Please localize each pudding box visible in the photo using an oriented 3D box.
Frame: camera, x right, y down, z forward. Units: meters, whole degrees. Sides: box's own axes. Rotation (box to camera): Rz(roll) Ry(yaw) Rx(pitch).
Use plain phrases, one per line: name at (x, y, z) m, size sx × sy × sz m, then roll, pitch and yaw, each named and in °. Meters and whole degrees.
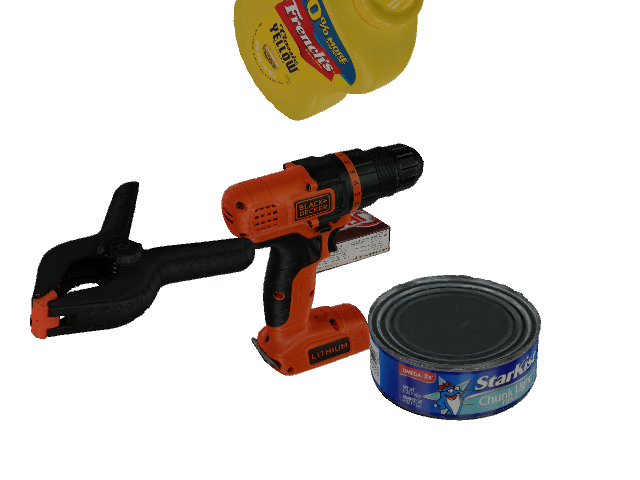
pudding box at (0.012, -0.005, 1.256) m, size 0.113 × 0.039 × 0.090 m, roll -18°, pitch 31°, yaw -27°

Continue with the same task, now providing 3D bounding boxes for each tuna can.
tuna can at (0.067, 0.053, 0.538) m, size 0.086 × 0.034 × 0.086 m, roll -2°, pitch 28°, yaw 1°

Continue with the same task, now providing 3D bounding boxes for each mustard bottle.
mustard bottle at (0.010, -0.136, 0.665) m, size 0.058 × 0.096 × 0.192 m, roll -28°, pitch 8°, yaw -24°

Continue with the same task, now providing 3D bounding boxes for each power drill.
power drill at (0.007, 0.014, 0.921) m, size 0.184 × 0.188 × 0.057 m, roll -15°, pitch 31°, yaw -23°

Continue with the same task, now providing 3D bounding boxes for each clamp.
clamp at (-0.141, 0.011, 0.734) m, size 0.120 × 0.039 × 0.171 m, roll 27°, pitch 33°, yaw 31°
